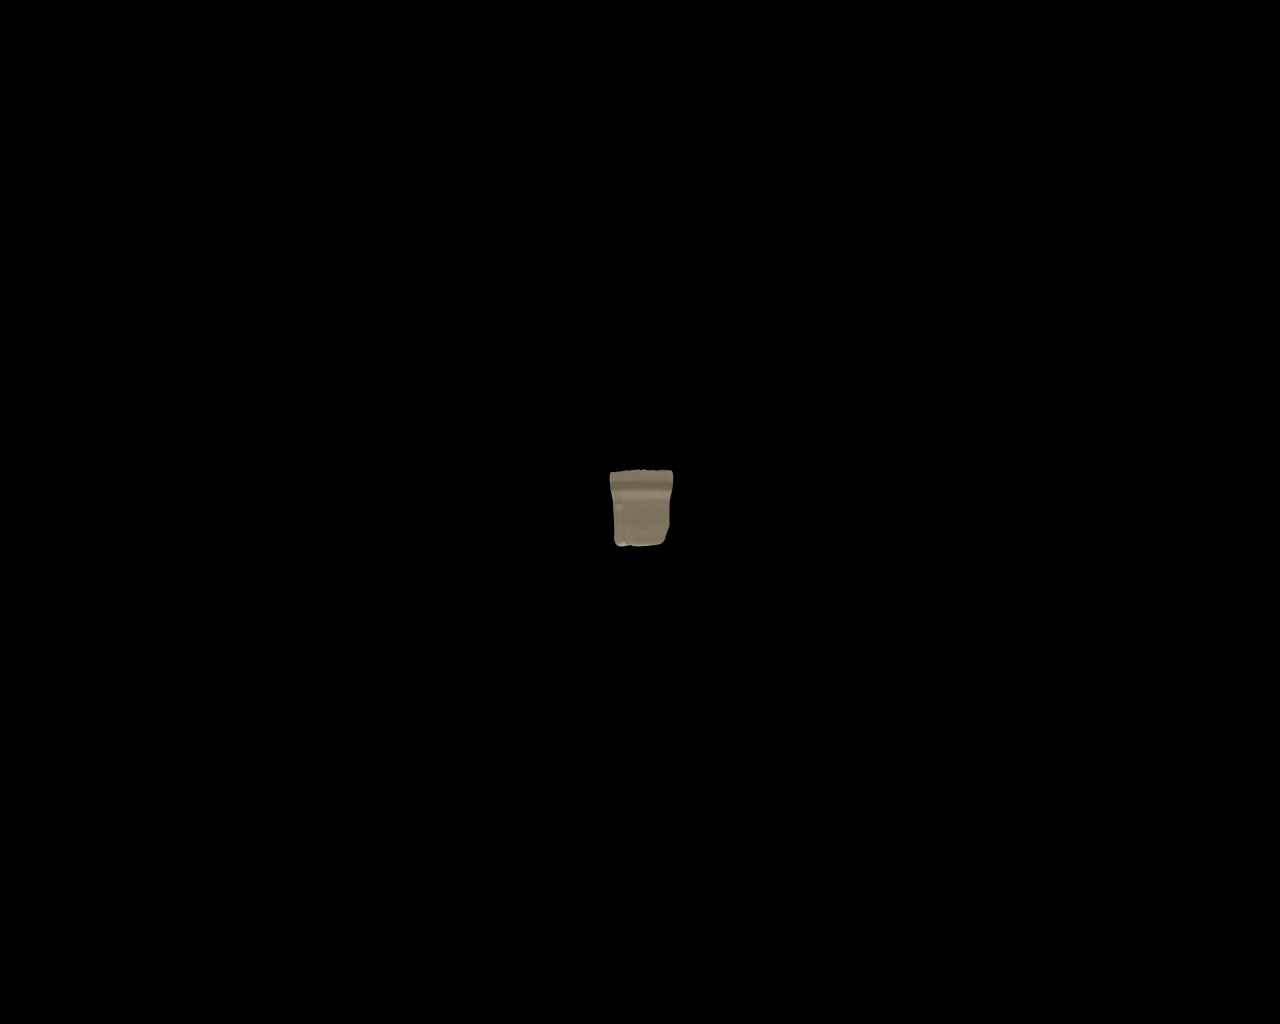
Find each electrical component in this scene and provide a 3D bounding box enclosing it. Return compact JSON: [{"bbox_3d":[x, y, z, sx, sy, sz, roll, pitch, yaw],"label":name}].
[{"bbox_3d":[0.001,-0.003,0.650,0.040,0.046,0.040,0,-2,0],"label":"electrical component"}]
